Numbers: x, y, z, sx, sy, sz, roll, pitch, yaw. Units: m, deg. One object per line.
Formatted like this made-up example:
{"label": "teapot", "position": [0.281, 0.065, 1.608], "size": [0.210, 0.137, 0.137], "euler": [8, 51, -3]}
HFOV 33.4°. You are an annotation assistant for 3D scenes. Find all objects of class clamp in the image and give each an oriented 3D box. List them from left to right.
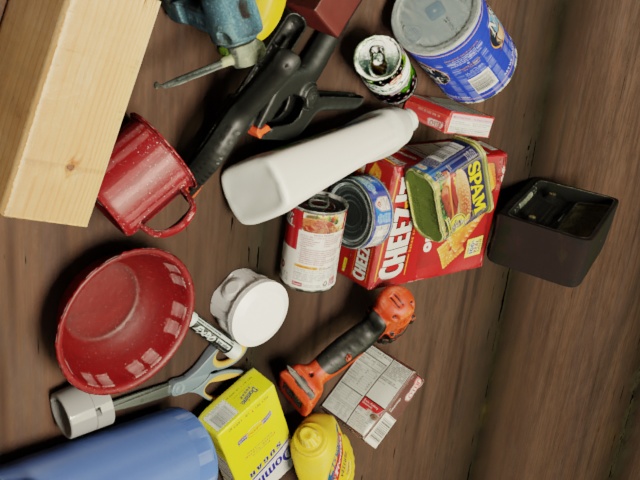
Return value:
{"label": "clamp", "position": [-0.078, -0.124, 1.035], "size": [0.036, 0.164, 0.210], "euler": [34, 104, -12]}
{"label": "clamp", "position": [-0.013, -0.154, 1.147], "size": [0.171, 0.039, 0.120], "euler": [-45, 133, -21]}

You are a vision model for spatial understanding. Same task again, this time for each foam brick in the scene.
{"label": "foam brick", "position": [0.010, -0.258, 1.097], "size": [0.051, 0.053, 0.078], "euler": [36, 85, -50]}

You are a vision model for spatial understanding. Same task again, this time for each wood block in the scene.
{"label": "wood block", "position": [-0.224, -0.126, 0.908], "size": [0.090, 0.090, 0.206], "euler": [8, 106, -49]}

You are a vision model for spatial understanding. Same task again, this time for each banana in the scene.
{"label": "banana", "position": [-0.060, -0.273, 1.028], "size": [0.069, 0.037, 0.198], "euler": [-19, 126, -38]}

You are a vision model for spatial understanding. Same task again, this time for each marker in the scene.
{"label": "marker", "position": [-0.130, 0.097, 1.179], "size": [0.020, 0.020, 0.121], "euler": [-54, 131, -7]}

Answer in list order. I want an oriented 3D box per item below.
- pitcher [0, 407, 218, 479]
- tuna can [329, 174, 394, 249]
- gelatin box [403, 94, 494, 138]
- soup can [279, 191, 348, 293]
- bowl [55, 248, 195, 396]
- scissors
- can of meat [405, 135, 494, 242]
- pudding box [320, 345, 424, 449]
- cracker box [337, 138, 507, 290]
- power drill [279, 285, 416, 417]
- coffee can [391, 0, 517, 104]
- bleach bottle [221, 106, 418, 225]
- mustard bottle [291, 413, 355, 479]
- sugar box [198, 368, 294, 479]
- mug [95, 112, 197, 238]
{"label": "pitcher", "position": [-0.233, 0.267, 1.117], "size": [0.242, 0.149, 0.145], "euler": [-17, 109, -43]}
{"label": "tuna can", "position": [0.045, -0.032, 1.241], "size": [0.033, 0.086, 0.086], "euler": [-11, 120, -39]}
{"label": "gelatin box", "position": [0.155, -0.150, 1.292], "size": [0.089, 0.073, 0.030], "euler": [-1, 113, -45]}
{"label": "soup can", "position": [-0.008, 0.001, 1.221], "size": [0.068, 0.069, 0.102], "euler": [-14, 122, -40]}
{"label": "bowl", "position": [-0.206, 0.072, 1.071], "size": [0.161, 0.055, 0.162], "euler": [-24, 128, -35]}
{"label": "scissors", "position": [-0.151, 0.148, 1.202], "size": [0.201, 0.016, 0.096], "euler": [7, 105, -48]}
{"label": "can of meat", "position": [0.150, -0.058, 1.248], "size": [0.083, 0.058, 0.102], "euler": [-33, 128, -25]}
{"label": "pudding box", "position": [0.068, 0.202, 1.401], "size": [0.113, 0.090, 0.039], "euler": [-51, 137, -9]}
{"label": "cracker box", "position": [0.131, -0.036, 1.338], "size": [0.213, 0.072, 0.164], "euler": [-10, 119, -41]}
{"label": "power drill", "position": [0.035, 0.137, 1.324], "size": [0.187, 0.057, 0.184], "euler": [-40, 167, -13]}
{"label": "coffee can", "position": [0.154, -0.228, 1.208], "size": [0.103, 0.103, 0.140], "euler": [-59, 148, -1]}
{"label": "bleach bottle", "position": [0.015, -0.095, 1.179], "size": [0.250, 0.103, 0.068], "euler": [-28, 98, -40]}
{"label": "mustard bottle", "position": [0.001, 0.272, 1.349], "size": [0.191, 0.058, 0.096], "euler": [67, 32, -62]}
{"label": "sugar box", "position": [-0.084, 0.242, 1.290], "size": [0.093, 0.048, 0.176], "euler": [-40, 141, -22]}
{"label": "mug", "position": [-0.168, -0.050, 0.997], "size": [0.081, 0.117, 0.093], "euler": [-43, 171, -12]}
